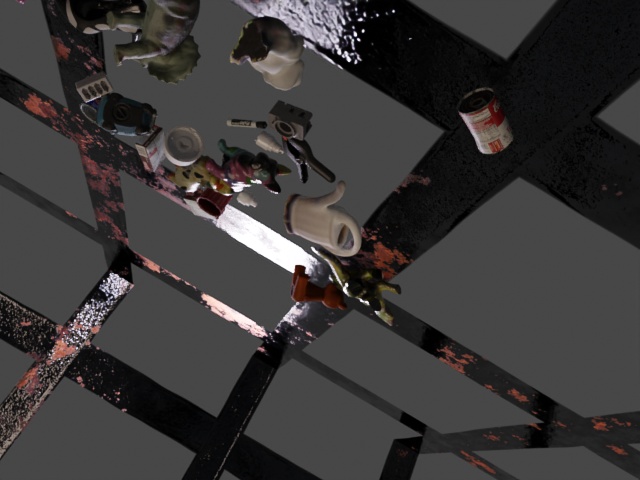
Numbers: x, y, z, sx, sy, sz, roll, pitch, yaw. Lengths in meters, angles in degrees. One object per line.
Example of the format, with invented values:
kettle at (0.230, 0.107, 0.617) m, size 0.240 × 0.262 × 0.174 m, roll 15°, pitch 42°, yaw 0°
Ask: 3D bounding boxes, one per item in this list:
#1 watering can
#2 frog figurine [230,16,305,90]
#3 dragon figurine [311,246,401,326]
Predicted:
watering can at (0.004, -0.069, 1.377) m, size 0.225 × 0.106 × 0.340 m, roll 18°, pitch 150°, yaw 22°
frog figurine at (-0.082, -0.367, 1.021) m, size 0.136 × 0.124 × 0.159 m, roll -12°, pitch 167°, yaw 40°
dragon figurine at (0.100, 0.144, 1.647) m, size 0.408 × 0.124 × 0.240 m, roll 38°, pitch 158°, yaw -12°
